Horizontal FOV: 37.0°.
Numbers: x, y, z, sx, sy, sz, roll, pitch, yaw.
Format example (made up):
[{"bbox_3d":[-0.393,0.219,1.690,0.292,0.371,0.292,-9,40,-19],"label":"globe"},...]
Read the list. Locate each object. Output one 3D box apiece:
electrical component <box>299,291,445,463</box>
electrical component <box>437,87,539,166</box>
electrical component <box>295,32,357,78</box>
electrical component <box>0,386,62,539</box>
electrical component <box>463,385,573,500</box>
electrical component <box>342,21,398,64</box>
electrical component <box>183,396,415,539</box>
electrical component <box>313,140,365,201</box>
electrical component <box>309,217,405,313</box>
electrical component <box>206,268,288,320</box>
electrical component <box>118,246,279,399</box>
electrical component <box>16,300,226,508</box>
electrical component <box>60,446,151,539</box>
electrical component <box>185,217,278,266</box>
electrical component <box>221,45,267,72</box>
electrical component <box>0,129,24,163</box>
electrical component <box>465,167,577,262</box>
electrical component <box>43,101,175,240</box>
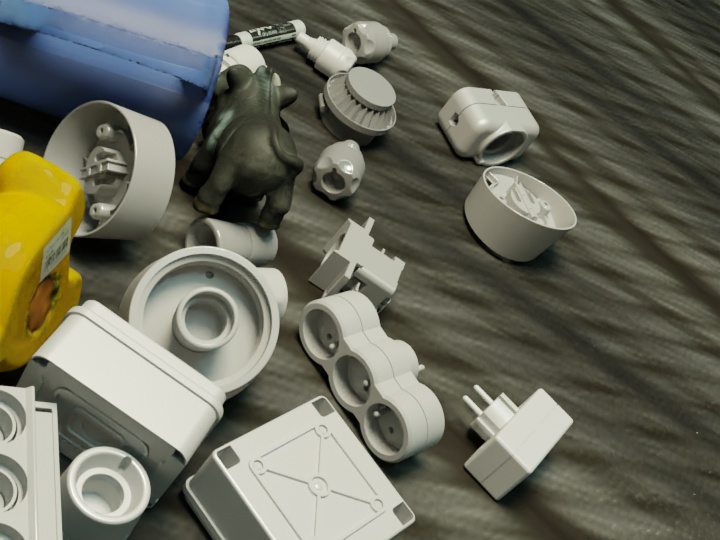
[{"bbox_3d":[0.019,0.075,0.819,0.074,0.052,0.138,-15,62,-44],"label":"electrical component"},{"bbox_3d":[0.136,-0.148,1.119,0.095,0.053,0.059,-2,54,-38],"label":"electrical component"},{"bbox_3d":[-0.036,-0.215,1.066,0.061,0.035,0.035,33,40,-2],"label":"electrical component"},{"bbox_3d":[-0.207,0.129,0.586,0.079,0.063,0.121,11,47,-30],"label":"electrical component"},{"bbox_3d":[0.113,0.123,0.849,0.075,0.047,0.083,46,40,9],"label":"electrical component"},{"bbox_3d":[0.013,-0.236,1.118,0.062,0.043,0.043,-15,63,-46],"label":"electrical component"},{"bbox_3d":[-0.039,0.152,0.698,0.109,0.056,0.108,-22,68,-47],"label":"electrical component"},{"bbox_3d":[-0.016,-0.094,0.960,0.043,0.043,0.062,32,38,-8],"label":"electrical component"},{"bbox_3d":[0.000,0.000,0.884,0.064,0.042,0.081,33,41,-9],"label":"electrical component"},{"bbox_3d":[-0.091,0.033,0.782,0.077,0.043,0.079,2,52,-36],"label":"electrical component"},{"bbox_3d":[-0.105,0.035,0.717,0.108,0.060,0.108,3,80,-16],"label":"electrical component"},{"bbox_3d":[-0.149,0.082,0.664,0.113,0.078,0.057,36,42,-4],"label":"electrical component"},{"bbox_3d":[-0.155,0.137,0.632,0.055,0.047,0.055,21,43,-21],"label":"electrical component"},{"bbox_3d":[-0.096,-0.020,0.831,0.065,0.044,0.044,-4,56,-46],"label":"electrical component"},{"bbox_3d":[-0.118,-0.175,0.961,0.040,0.040,0.078,45,40,7],"label":"electrical component"},{"bbox_3d":[-0.298,-0.068,0.713,0.138,0.052,0.073,13,84,-36],"label":"electrical component"},{"bbox_3d":[0.153,-0.058,1.038,0.099,0.064,0.099,21,43,-21],"label":"electrical component"},{"bbox_3d":[-0.179,-0.069,0.773,0.064,0.099,0.099,10,47,-40],"label":"electrical component"}]
